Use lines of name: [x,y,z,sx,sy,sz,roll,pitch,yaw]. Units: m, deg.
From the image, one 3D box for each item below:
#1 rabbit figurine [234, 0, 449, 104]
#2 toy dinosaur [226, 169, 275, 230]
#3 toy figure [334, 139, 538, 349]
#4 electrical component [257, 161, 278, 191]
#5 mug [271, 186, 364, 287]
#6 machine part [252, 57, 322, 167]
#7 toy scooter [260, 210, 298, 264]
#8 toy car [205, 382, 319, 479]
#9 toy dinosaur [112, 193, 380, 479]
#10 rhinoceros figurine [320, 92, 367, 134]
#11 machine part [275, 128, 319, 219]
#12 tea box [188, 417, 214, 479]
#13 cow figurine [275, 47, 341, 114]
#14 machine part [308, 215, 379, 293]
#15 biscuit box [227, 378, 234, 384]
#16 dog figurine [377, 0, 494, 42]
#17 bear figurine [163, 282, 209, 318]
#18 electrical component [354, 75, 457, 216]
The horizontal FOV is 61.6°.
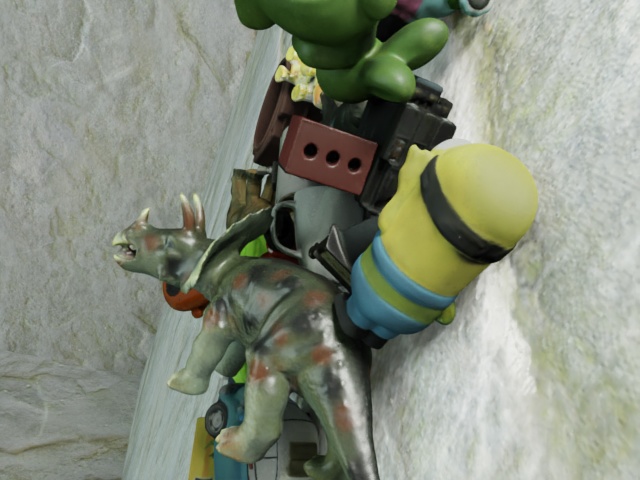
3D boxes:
rabbit figurine: [0.032,-0.188,0.482,0.121,0.159,0.170,-58,-23,-12]
toy dinosaur: [-0.138,-0.037,1.048,0.471,0.105,0.198,-161,84,-78]
toy figure: [0.080,0.011,0.390,0.180,0.082,0.089,-55,43,26]
electrical component: [-0.057,-0.102,0.878,0.063,0.094,0.021,-90,3,-47]
mug: [-0.001,-0.002,0.612,0.081,0.109,0.107,151,121,-65]
machine part: [-0.058,-0.242,1.018,0.201,0.087,0.201,149,135,-63]
toy scooter: [-0.040,0.058,0.692,0.135,0.075,0.184,85,178,-78]
toy car: [-0.054,0.226,0.564,0.103,0.109,0.162,-25,55,37]
toy dinosaur: [-0.035,0.085,0.491,0.405,0.131,0.192,27,102,37]
rhinoceros figurine: [0.035,-0.132,0.679,0.190,0.073,0.112,163,111,-67]
machine part: [-0.025,-0.100,0.809,0.243,0.079,0.079,-90,24,-44]
tea box: [-0.109,0.302,0.629,0.098,0.068,0.169,67,-158,-58]
cow figurine: [0.003,-0.242,0.855,0.068,0.098,0.167,-59,41,22]
machine part: [0.050,0.010,0.503,0.139,0.084,0.039,-34,11,50]
biscuit box: [-0.101,0.221,0.770,0.063,0.059,0.202,141,142,-63]
dog figurine: [0.103,-0.292,0.556,0.219,0.108,0.191,-126,54,-71]
bear figurine: [-0.216,0.102,1.080,0.132,0.195,0.120,-35,62,16]
electrical component: [0.075,-0.096,0.535,0.115,0.058,0.134,-123,51,-65]
